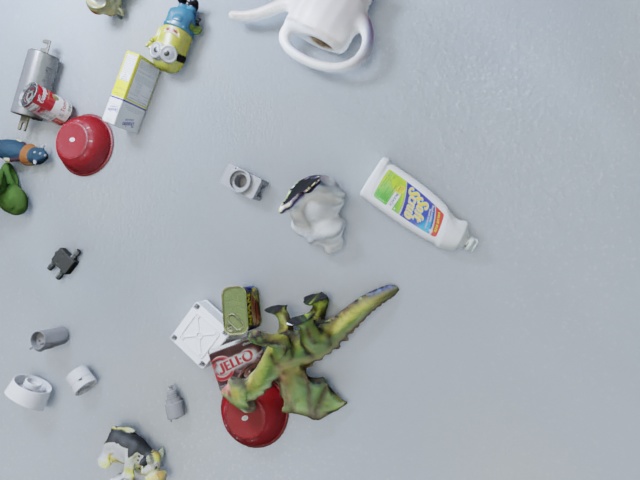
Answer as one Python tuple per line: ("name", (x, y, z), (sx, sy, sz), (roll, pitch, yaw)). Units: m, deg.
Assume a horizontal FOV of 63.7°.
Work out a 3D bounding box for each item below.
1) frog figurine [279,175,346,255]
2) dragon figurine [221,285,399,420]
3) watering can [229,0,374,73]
("frog figurine", (0.003, -0.055, 1.100), (0.137, 0.124, 0.157), (-43, 113, 0))
("dragon figurine", (-0.011, 0.249, 1.068), (0.411, 0.123, 0.241), (-13, 101, -3))
("watering can", (-0.023, -0.506, 1.129), (0.350, 0.103, 0.224), (31, 93, 15))
